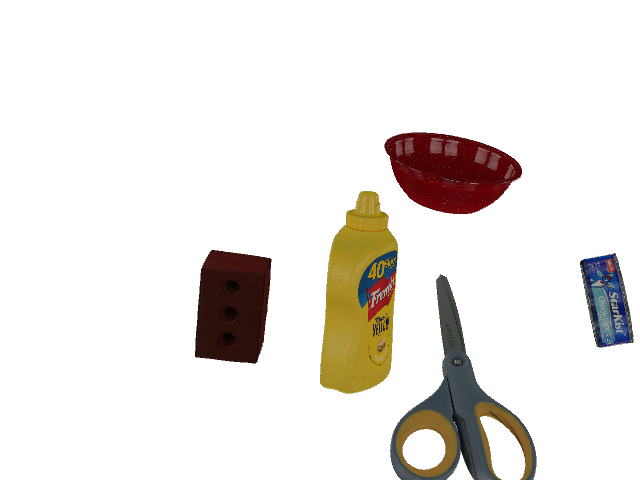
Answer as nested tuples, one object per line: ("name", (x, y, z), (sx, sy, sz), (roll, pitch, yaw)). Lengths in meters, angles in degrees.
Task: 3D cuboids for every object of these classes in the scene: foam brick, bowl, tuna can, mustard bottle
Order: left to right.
("foam brick", (-0.071, 0.054, 0.873), (0.053, 0.078, 0.051), (6, 14, 3))
("mustard bottle", (0.041, 0.047, 1.045), (0.058, 0.192, 0.096), (12, 17, 31))
("bowl", (0.149, -0.074, 1.244), (0.162, 0.055, 0.162), (8, 24, -4))
("tuna can", (0.268, 0.056, 0.999), (0.034, 0.086, 0.086), (-11, -2, 12))

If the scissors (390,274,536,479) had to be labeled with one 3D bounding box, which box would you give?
("scissors", (0.074, 0.092, 0.698), (0.096, 0.016, 0.202), (-10, 38, -13))
